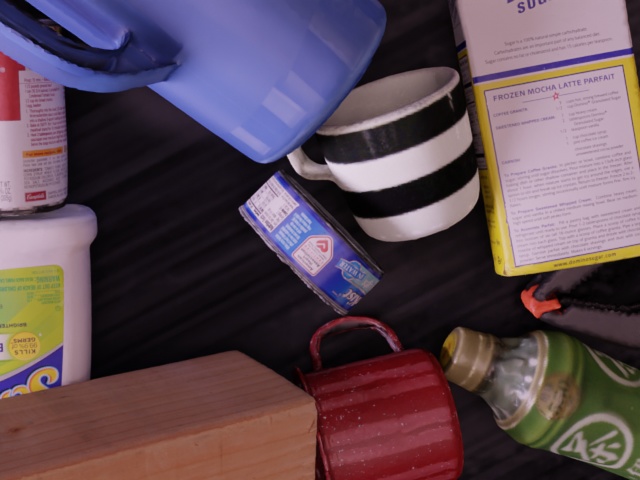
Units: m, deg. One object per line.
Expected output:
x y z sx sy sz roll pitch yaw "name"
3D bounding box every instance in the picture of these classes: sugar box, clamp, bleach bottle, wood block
0.132 -0.072 0.605 0.093 0.048 0.176 -10 91 0 "sugar box"
0.226 0.003 0.647 0.210 0.036 0.164 -8 98 0 "clamp"
-0.172 0.109 0.608 0.102 0.068 0.251 -4 101 -12 "bleach bottle"
-0.111 0.130 0.559 0.205 0.090 0.091 -8 109 -34 "wood block"

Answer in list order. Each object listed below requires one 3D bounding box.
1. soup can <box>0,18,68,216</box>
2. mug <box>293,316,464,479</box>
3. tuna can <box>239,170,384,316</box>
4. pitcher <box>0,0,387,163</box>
-0.172 -0.068 0.578 0.068 0.068 0.102 0 102 -6 "soup can"
0.031 0.100 0.632 0.081 0.093 0.117 -13 67 -8 "mug"
-0.004 0.001 0.600 0.034 0.086 0.086 -45 103 3 "tuna can"
-0.091 -0.143 0.536 0.242 0.145 0.149 38 97 -15 "pitcher"
